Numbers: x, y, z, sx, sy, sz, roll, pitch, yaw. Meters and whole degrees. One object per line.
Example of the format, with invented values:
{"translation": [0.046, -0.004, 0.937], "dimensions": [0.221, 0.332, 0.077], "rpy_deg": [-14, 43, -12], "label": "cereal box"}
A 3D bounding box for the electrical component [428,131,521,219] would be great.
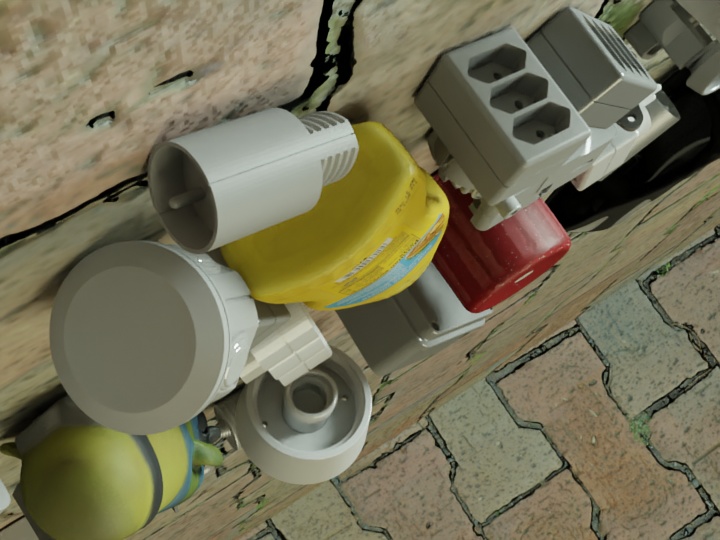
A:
{"translation": [0.065, -0.055, 0.584], "dimensions": [0.035, 0.061, 0.035], "rpy_deg": [-33, 168, -8], "label": "electrical component"}

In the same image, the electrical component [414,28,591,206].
{"translation": [0.060, -0.064, 0.523], "dimensions": [0.047, 0.065, 0.076], "rpy_deg": [-27, 166, -30], "label": "electrical component"}

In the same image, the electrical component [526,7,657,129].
{"translation": [0.108, -0.094, 0.578], "dimensions": [0.076, 0.047, 0.083], "rpy_deg": [-39, 167, 24], "label": "electrical component"}

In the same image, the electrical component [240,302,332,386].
{"translation": [-0.064, 0.045, 0.656], "dimensions": [0.074, 0.052, 0.138], "rpy_deg": [-33, 168, -4], "label": "electrical component"}

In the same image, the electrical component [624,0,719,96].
{"translation": [0.205, -0.141, 0.632], "dimensions": [0.078, 0.057, 0.058], "rpy_deg": [-40, 167, 27], "label": "electrical component"}

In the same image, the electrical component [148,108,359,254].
{"translation": [-0.036, -0.039, 0.417], "dimensions": [0.081, 0.043, 0.043], "rpy_deg": [-25, 165, -38], "label": "electrical component"}

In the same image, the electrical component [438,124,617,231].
{"translation": [0.099, -0.072, 0.636], "dimensions": [0.089, 0.050, 0.055], "rpy_deg": [-30, 168, -16], "label": "electrical component"}

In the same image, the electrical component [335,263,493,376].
{"translation": [0.039, 0.023, 0.788], "dimensions": [0.057, 0.078, 0.113], "rpy_deg": [-37, 168, 28], "label": "electrical component"}

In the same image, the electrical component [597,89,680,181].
{"translation": [0.184, -0.099, 0.773], "dimensions": [0.081, 0.043, 0.043], "rpy_deg": [-40, 167, 27], "label": "electrical component"}

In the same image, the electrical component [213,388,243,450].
{"translation": [-0.088, 0.118, 0.907], "dimensions": [0.081, 0.043, 0.043], "rpy_deg": [-28, 167, -26], "label": "electrical component"}

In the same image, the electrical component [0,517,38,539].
{"translation": [-0.258, 0.237, 0.878], "dimensions": [0.108, 0.060, 0.108], "rpy_deg": [-32, 168, -7], "label": "electrical component"}

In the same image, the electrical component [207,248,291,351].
{"translation": [-0.085, 0.026, 0.534], "dimensions": [0.066, 0.047, 0.077], "rpy_deg": [-38, 169, 20], "label": "electrical component"}

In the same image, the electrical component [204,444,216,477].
{"translation": [-0.143, 0.155, 0.917], "dimensions": [0.040, 0.040, 0.046], "rpy_deg": [-31, 163, -14], "label": "electrical component"}

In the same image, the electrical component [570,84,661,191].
{"translation": [0.169, -0.099, 0.722], "dimensions": [0.077, 0.047, 0.065], "rpy_deg": [-34, 169, -2], "label": "electrical component"}

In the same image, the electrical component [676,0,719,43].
{"translation": [0.183, -0.142, 0.468], "dimensions": [0.100, 0.099, 0.048], "rpy_deg": [-31, 156, -12], "label": "electrical component"}

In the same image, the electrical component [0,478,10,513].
{"translation": [-0.222, 0.115, 0.515], "dimensions": [0.056, 0.050, 0.089], "rpy_deg": [-42, 166, 35], "label": "electrical component"}

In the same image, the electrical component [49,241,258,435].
{"translation": [-0.087, 0.027, 0.461], "dimensions": [0.080, 0.080, 0.051], "rpy_deg": [-37, 173, 15], "label": "electrical component"}

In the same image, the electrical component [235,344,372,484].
{"translation": [-0.042, 0.107, 0.845], "dimensions": [0.108, 0.108, 0.060], "rpy_deg": [-29, 161, -24], "label": "electrical component"}
